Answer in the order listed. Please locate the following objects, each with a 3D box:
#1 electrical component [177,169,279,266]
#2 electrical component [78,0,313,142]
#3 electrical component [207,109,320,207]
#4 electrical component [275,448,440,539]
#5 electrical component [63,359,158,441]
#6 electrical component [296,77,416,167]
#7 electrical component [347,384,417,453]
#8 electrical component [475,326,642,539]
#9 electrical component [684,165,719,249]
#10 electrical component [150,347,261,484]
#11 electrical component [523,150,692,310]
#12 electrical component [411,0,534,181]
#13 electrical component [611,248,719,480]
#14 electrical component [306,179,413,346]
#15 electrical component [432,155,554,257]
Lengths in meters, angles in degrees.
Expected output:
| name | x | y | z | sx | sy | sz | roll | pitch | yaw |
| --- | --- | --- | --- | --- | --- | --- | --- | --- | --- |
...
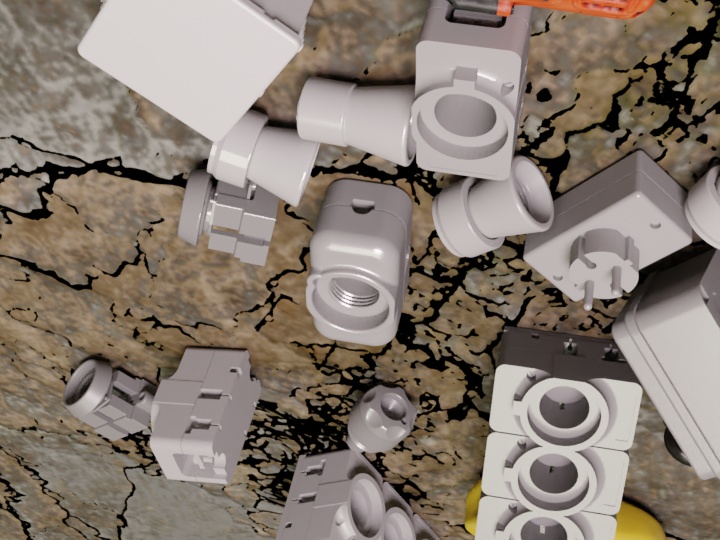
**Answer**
| name | x | y | z | sx | sy | sz | roll | pitch | yaw |
| --- | --- | --- | --- | --- | --- | --- | --- | --- | --- |
| electrical component | -0.080 | -0.035 | 0.657 | 0.055 | 0.048 | 0.066 | 12 | 139 | -7 |
| electrical component | -0.083 | -0.127 | 0.554 | 0.100 | 0.048 | 0.100 | 32 | 136 | -18 |
| electrical component | -0.055 | -0.066 | 0.615 | 0.055 | 0.045 | 0.045 | 19 | 138 | -3 |
| electrical component | 0.006 | 0.225 | 0.878 | 0.062 | 0.089 | 0.150 | -16 | 130 | 30 |
| electrical component | -0.197 | 0.100 | 0.839 | 0.066 | 0.048 | 0.055 | -24 | 132 | 36 |
| electrical component | -0.001 | -0.083 | 0.584 | 0.065 | 0.044 | 0.044 | 11 | 138 | 12 |
| electrical component | 0.011 | 0.114 | 0.792 | 0.043 | 0.043 | 0.062 | 27 | 138 | -12 |
| electrical component | 0.129 | 0.122 | 0.711 | 0.089 | 0.061 | 0.150 | 8 | 115 | 9 |
| electrical component | 0.204 | -0.042 | 0.563 | 0.045 | 0.045 | 0.055 | 24 | 138 | -9 |
| electrical component | -0.115 | 0.105 | 0.785 | 0.056 | 0.089 | 0.050 | 2 | 136 | 15 |
| electrical component | 0.136 | -0.010 | 0.595 | 0.047 | 0.075 | 0.083 | 37 | 134 | -22 |
| electrical component | 0.056 | -0.091 | 0.538 | 0.050 | 0.055 | 0.089 | 9 | 145 | 10 |
| electrical component | 0.202 | 0.054 | 0.617 | 0.057 | 0.078 | 0.113 | -29 | 96 | 35 |
| electrical component | 0.000 | 0.000 | 0.659 | 0.054 | 0.059 | 0.095 | 9 | 138 | 8 |
| electrical component | 0.075 | -0.035 | 0.610 | 0.055 | 0.045 | 0.045 | -22 | 126 | 35 |
